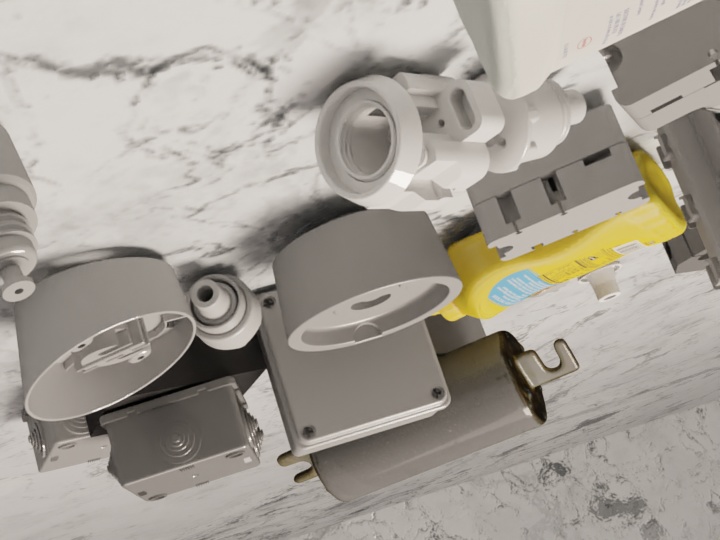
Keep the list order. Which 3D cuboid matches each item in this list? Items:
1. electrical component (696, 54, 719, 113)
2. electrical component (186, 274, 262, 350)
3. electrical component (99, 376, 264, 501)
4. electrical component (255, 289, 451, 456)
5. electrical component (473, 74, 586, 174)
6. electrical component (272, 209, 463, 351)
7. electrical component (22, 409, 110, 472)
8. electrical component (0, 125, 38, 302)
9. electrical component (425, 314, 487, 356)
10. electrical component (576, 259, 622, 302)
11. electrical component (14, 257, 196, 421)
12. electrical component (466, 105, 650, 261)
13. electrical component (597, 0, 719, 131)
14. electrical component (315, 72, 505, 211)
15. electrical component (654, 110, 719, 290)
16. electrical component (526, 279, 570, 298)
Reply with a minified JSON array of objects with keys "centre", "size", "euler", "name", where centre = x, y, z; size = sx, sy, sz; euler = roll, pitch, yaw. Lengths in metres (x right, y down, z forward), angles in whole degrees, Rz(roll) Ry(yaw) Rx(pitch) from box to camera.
[{"centre":[0.202,-0.101,0.578],"size":[0.046,0.040,0.040],"euler":[-1,156,-30],"name":"electrical component"},{"centre":[-0.085,0.022,0.648],"size":[0.043,0.043,0.062],"euler":[-20,162,2],"name":"electrical component"},{"centre":[-0.115,0.114,0.712],"size":[0.100,0.048,0.099],"euler":[-17,162,-5],"name":"electrical component"},{"centre":[-0.008,0.059,0.732],"size":[0.109,0.108,0.056],"euler":[-15,165,-12],"name":"electrical component"},{"centre":[0.083,-0.075,0.526],"size":[0.062,0.048,0.048],"euler":[-16,164,-33],"name":"electrical component"},{"centre":[0.000,0.000,0.638],"size":[0.108,0.060,0.108],"euler":[-17,163,-6],"name":"electrical component"},{"centre":[-0.193,0.108,0.787],"size":[0.100,0.048,0.099],"euler":[-10,161,-28],"name":"electrical component"},{"centre":[-0.141,-0.022,0.403],"size":[0.040,0.078,0.040],"euler":[-25,153,-14],"name":"electrical component"},{"centre":[0.042,0.054,0.856],"size":[0.078,0.057,0.113],"euler":[-31,159,33],"name":"electrical component"},{"centre":[0.173,-0.008,0.796],"size":[0.048,0.062,0.048],"euler":[-17,163,-5],"name":"electrical component"},{"centre":[-0.141,0.036,0.593],"size":[0.099,0.064,0.099],"euler":[-17,163,-5],"name":"electrical component"},{"centre":[0.107,-0.051,0.602],"size":[0.089,0.055,0.050],"euler":[-23,162,14],"name":"electrical component"},{"centre":[0.157,-0.107,0.490],"size":[0.089,0.050,0.056],"euler":[-27,162,22],"name":"electrical component"},{"centre":[0.017,-0.057,0.486],"size":[0.057,0.058,0.078],"euler":[-5,159,-47],"name":"electrical component"},{"centre":[0.223,-0.047,0.628],"size":[0.079,0.121,0.063],"euler":[-14,165,-15],"name":"electrical component"},{"centre":[0.138,0.001,0.825],"size":[0.040,0.040,0.046],"euler":[-29,165,29],"name":"electrical component"}]
